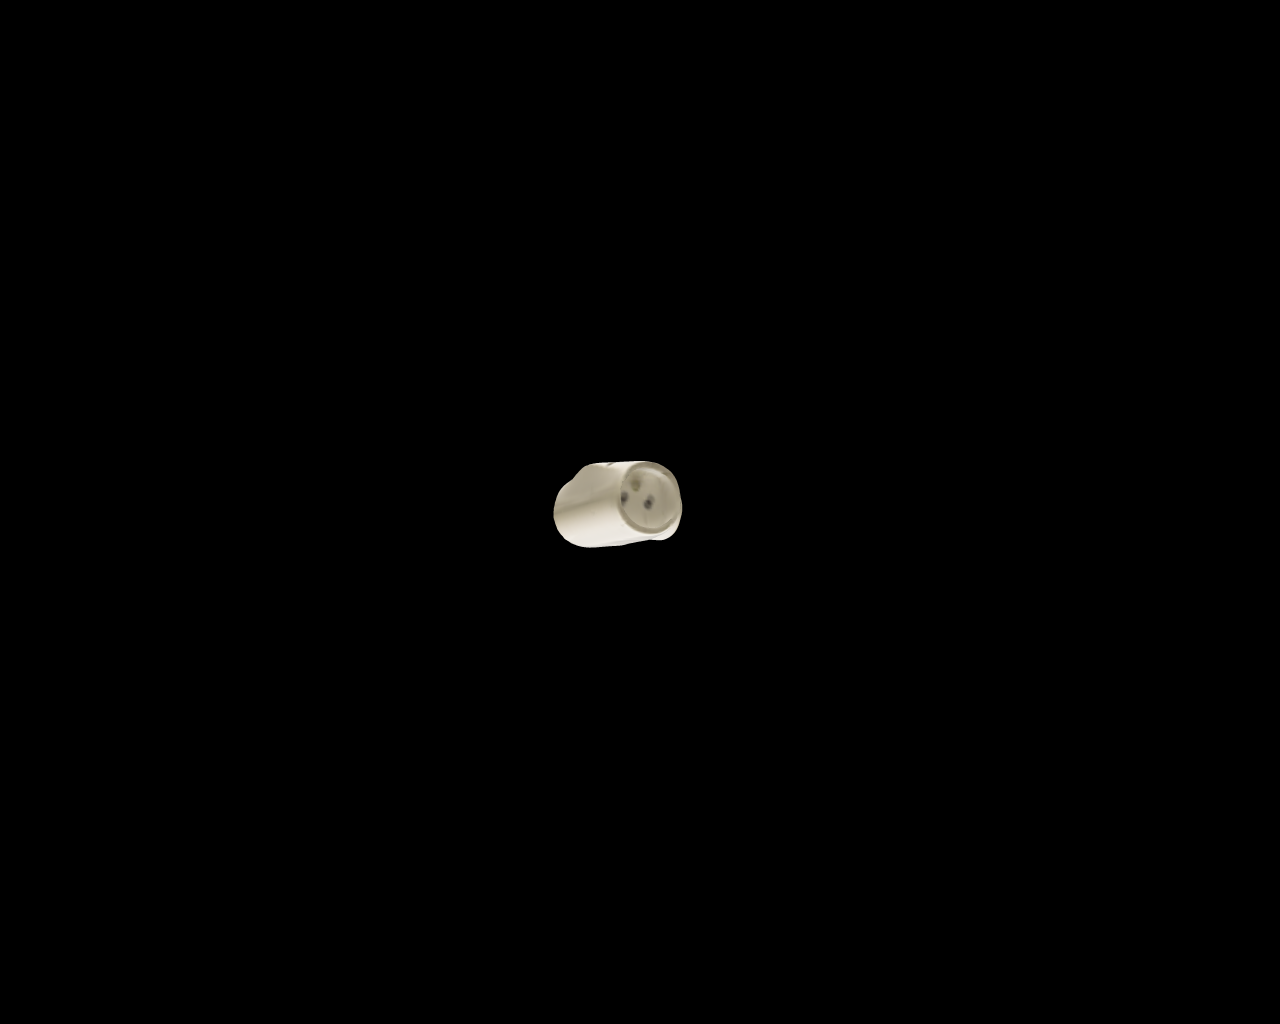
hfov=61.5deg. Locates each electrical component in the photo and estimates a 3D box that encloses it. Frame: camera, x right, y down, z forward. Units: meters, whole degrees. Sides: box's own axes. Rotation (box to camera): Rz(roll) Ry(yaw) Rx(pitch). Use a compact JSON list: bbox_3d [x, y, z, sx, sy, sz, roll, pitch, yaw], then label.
[{"bbox_3d":[0.001,-0.003,0.650,0.079,0.043,0.077,6,-11,-31],"label":"electrical component"}]
